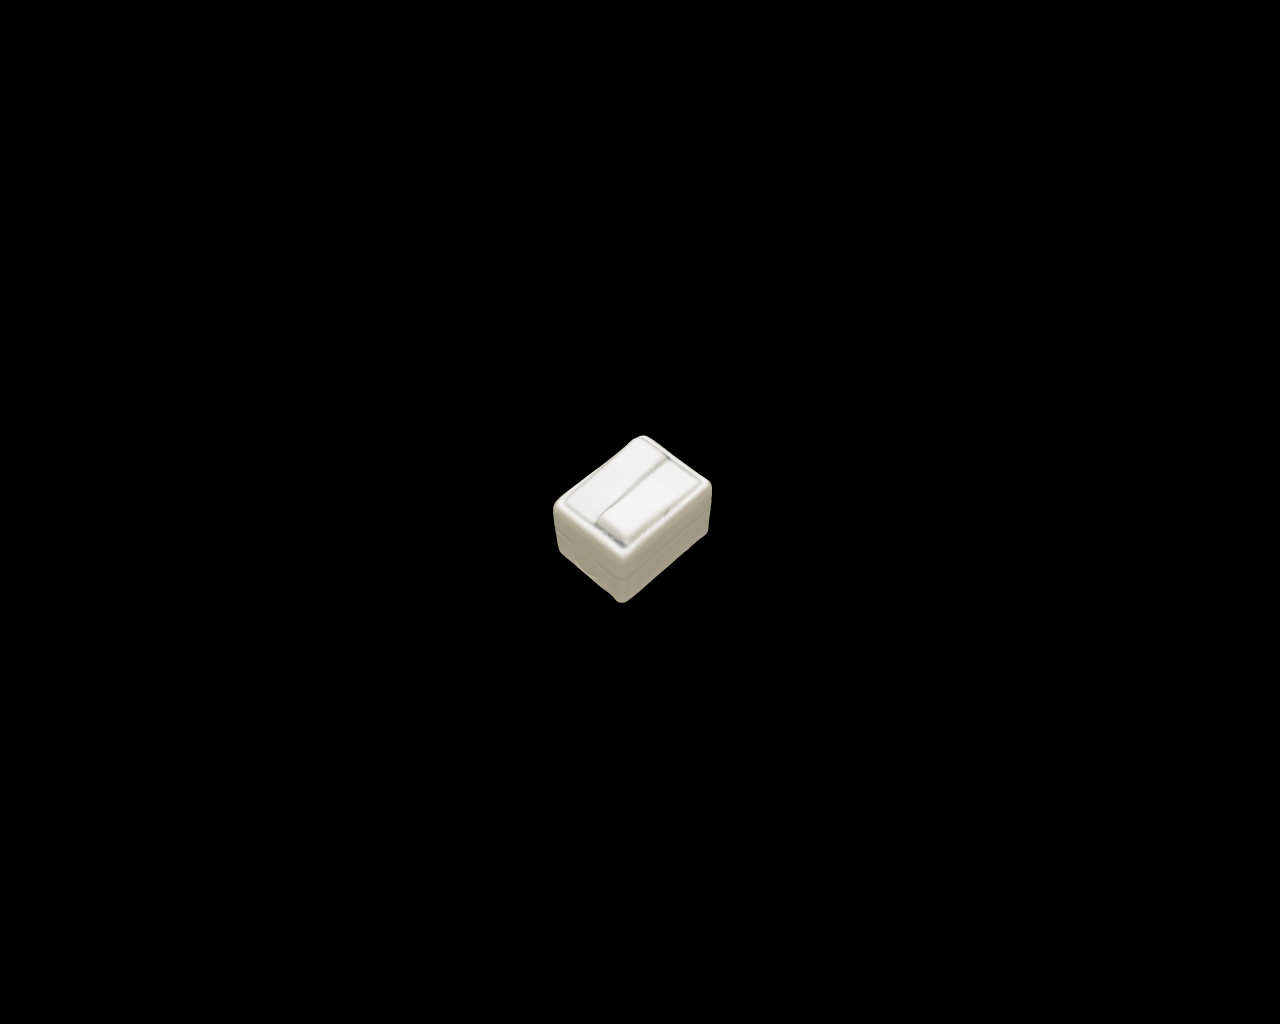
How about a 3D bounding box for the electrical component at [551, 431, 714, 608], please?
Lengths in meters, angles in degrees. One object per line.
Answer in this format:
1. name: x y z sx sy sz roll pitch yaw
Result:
1. electrical component: 0.001 -0.003 0.650 0.062 0.061 0.096 39 63 25
